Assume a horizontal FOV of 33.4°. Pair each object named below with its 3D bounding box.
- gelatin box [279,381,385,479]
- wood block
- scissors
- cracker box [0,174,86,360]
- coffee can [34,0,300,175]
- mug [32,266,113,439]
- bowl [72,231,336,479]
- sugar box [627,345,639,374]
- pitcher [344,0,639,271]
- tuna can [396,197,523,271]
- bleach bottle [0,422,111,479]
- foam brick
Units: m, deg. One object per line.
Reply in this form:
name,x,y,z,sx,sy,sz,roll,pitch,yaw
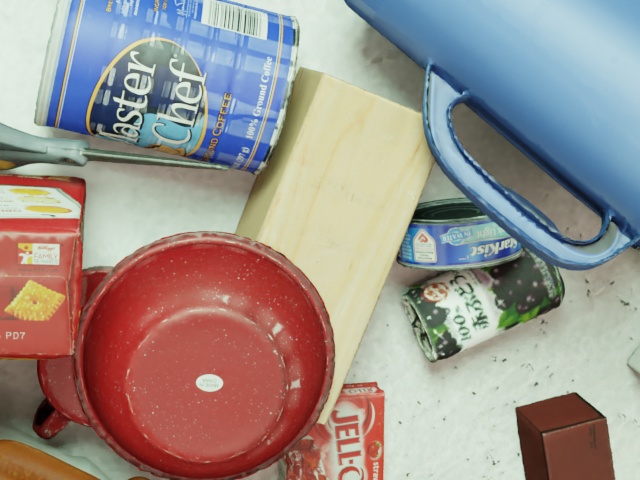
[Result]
gelatin box,0.009,0.148,0.766,0.073,0.030,0.089,-1,103,-11
wood block,-0.004,0.001,0.700,0.090,0.091,0.206,20,97,-13
scissors,-0.163,-0.058,0.630,0.202,0.096,0.016,2,75,19
cracker box,-0.215,0.008,0.595,0.164,0.214,0.072,1,100,-12
coffee can,-0.094,-0.104,0.653,0.140,0.103,0.103,12,99,-14
mug,-0.148,0.080,0.693,0.093,0.081,0.117,40,92,-17
bowl,-0.067,0.078,0.629,0.162,0.055,0.162,-1,101,-7
sugar box,0.292,0.086,0.733,0.048,0.176,0.093,34,94,-14
pitcher,0.128,-0.108,0.626,0.243,0.149,0.145,38,129,8
tuna can,0.093,-0.005,0.721,0.086,0.086,0.034,-8,101,-10
bleach bottle,-0.237,0.166,0.706,0.250,0.068,0.102,26,95,-18
foam brick,0.183,0.162,0.793,0.053,0.051,0.078,-13,104,-10
